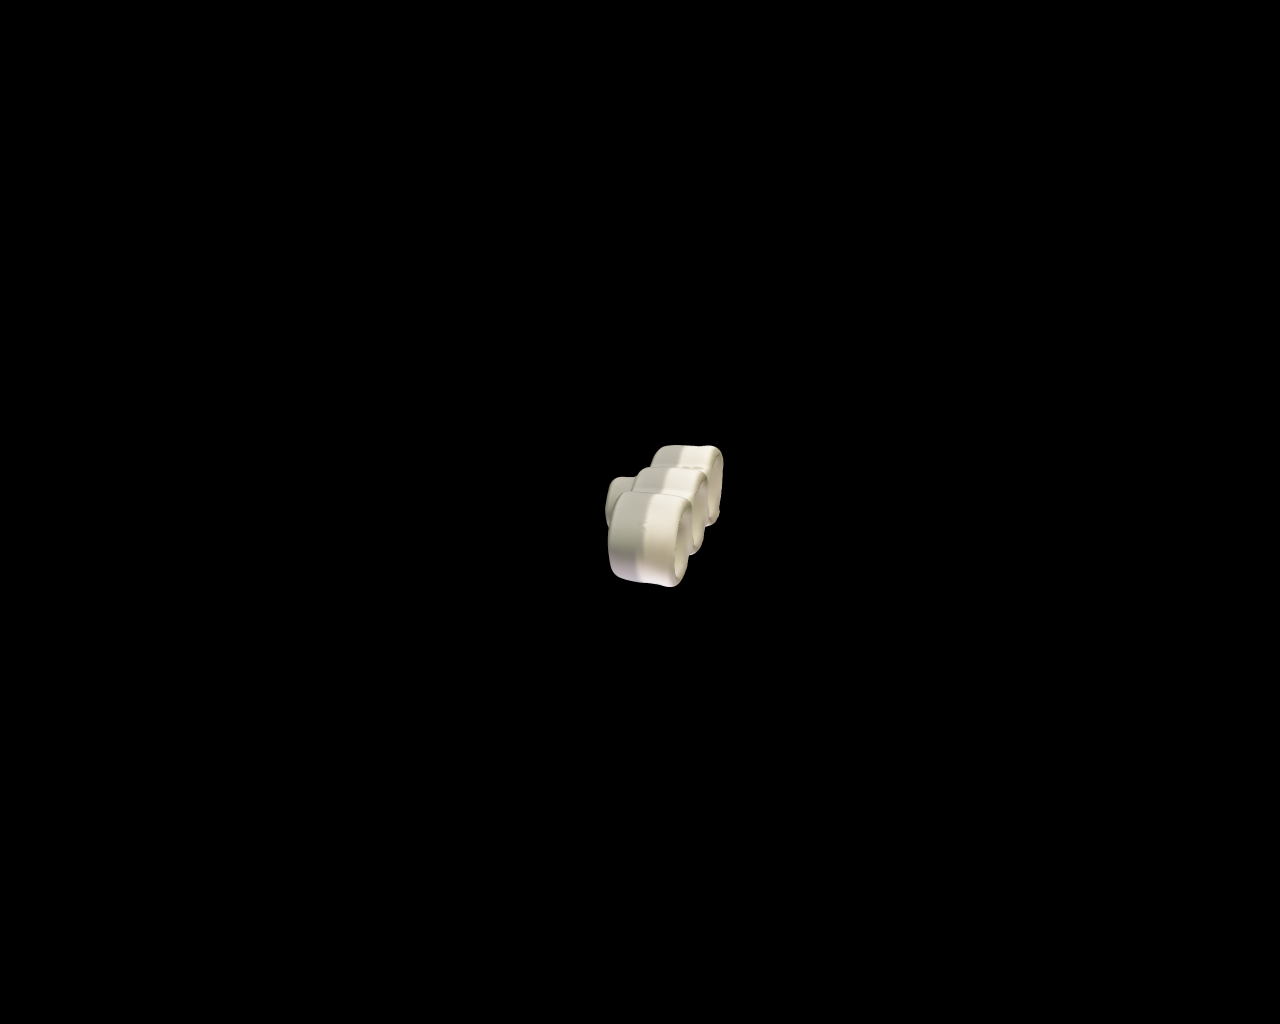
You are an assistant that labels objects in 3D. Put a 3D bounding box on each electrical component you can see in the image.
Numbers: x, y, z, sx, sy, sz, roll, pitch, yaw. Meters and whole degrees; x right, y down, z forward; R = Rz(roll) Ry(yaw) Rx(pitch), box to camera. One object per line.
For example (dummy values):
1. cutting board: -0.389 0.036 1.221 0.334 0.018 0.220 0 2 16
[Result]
1. electrical component: 0.001 -0.003 0.650 0.074 0.052 0.138 6 23 14
